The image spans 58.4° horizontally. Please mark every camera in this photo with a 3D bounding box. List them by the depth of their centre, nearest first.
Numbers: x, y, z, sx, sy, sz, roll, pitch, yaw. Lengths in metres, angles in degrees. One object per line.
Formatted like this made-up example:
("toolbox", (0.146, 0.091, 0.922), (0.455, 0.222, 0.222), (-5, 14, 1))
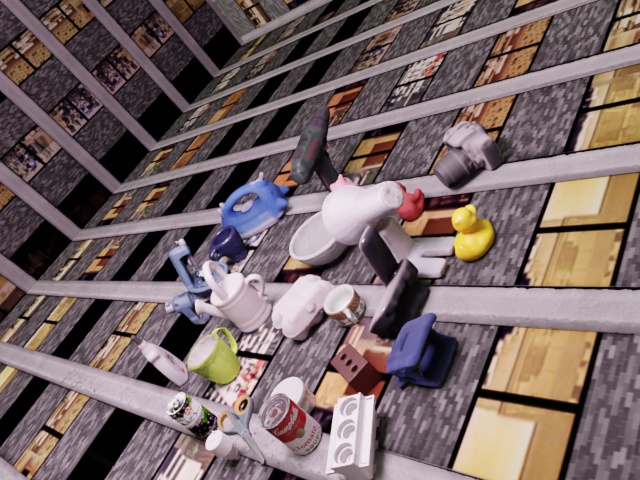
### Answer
("camera", (0.308, -0.192, 1.269), (0.137, 0.101, 0.143), (-39, 30, 4))

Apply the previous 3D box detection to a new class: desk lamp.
("desk lamp", (0.133, -0.028, 1.142), (0.202, 0.214, 0.118), (-4, 46, 46))

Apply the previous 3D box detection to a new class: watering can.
("watering can", (-0.216, 0.130, 1.355), (0.173, 0.194, 0.100), (-44, 30, -5))

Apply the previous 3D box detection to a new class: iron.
("iron", (-0.220, -0.096, 1.709), (0.258, 0.142, 0.118), (-30, 32, 19))

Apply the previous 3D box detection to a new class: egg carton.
("egg carton", (-0.034, 0.146, 1.251), (0.150, 0.070, 0.107), (-49, 31, -13))

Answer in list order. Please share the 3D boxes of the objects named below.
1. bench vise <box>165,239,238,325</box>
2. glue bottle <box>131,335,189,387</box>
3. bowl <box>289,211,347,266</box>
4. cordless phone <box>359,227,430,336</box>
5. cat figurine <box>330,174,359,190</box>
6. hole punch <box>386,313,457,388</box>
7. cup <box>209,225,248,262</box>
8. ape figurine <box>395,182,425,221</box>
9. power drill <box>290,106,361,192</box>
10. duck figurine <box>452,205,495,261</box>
("bench vise", (-0.330, 0.112, 1.484), (0.207, 0.220, 0.121), (-46, 30, -9))
("glue bottle", (-0.389, 0.282, 1.376), (0.037, 0.173, 0.078), (-44, 30, -4))
("bowl", (0.013, 0.005, 1.377), (0.167, 0.075, 0.167), (-29, 32, 21))
("cordless phone", (0.110, 0.077, 1.060), (0.093, 0.185, 0.148), (-9, 43, 43))
("cat figurine", (0.077, -0.107, 1.407), (0.067, 0.118, 0.127), (-40, 30, 2))
("hole punch", (0.158, 0.184, 0.959), (0.100, 0.091, 0.109), (-7, 44, 45))
("cup", (-0.258, 0.029, 1.636), (0.091, 0.095, 0.118), (-3, 47, 47))
("ape figurine", (0.188, -0.094, 1.287), (0.077, 0.092, 0.076), (-14, 40, 38))
("power drill", (0.016, -0.212, 1.523), (0.075, 0.209, 0.230), (-7, 45, 44))
("duck figurine", (0.280, -0.019, 1.090), (0.077, 0.086, 0.105), (-6, 45, 45))
